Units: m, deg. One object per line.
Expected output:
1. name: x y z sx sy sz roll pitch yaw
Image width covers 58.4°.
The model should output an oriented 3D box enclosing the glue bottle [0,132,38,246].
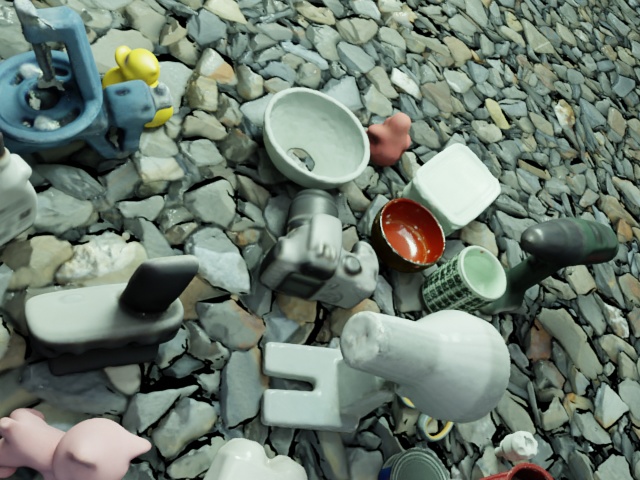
1. glue bottle: -0.313 -0.051 0.558 0.037 0.173 0.078 44 51 2

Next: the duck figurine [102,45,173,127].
1. duck figurine: -0.233 -0.207 0.752 0.104 0.086 0.078 44 51 1

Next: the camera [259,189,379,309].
1. camera: 0.007 0.003 0.750 0.143 0.100 0.137 18 55 -19

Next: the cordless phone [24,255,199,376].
1. cordless phone: -0.198 0.056 0.550 0.148 0.184 0.094 -8 66 -32

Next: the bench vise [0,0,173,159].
1. bench vise: -0.268 -0.180 0.631 0.208 0.219 0.121 -32 80 -38

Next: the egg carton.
1. egg carton: -0.076 0.277 0.560 0.107 0.069 0.150 29 52 -11

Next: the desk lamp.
1. desk lamp: 0.065 0.144 0.626 0.204 0.213 0.118 11 57 -23

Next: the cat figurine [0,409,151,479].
1. cat figurine: -0.222 0.185 0.503 0.128 0.117 0.067 26 53 -13

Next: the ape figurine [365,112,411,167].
1. ape figurine: 0.115 -0.168 0.918 0.078 0.092 0.076 26 53 -13

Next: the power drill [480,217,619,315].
1. power drill: 0.316 0.035 0.833 0.230 0.208 0.075 -7 65 -32

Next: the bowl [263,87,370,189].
1. bowl: -0.015 -0.135 0.838 0.168 0.074 0.167 14 56 -21
